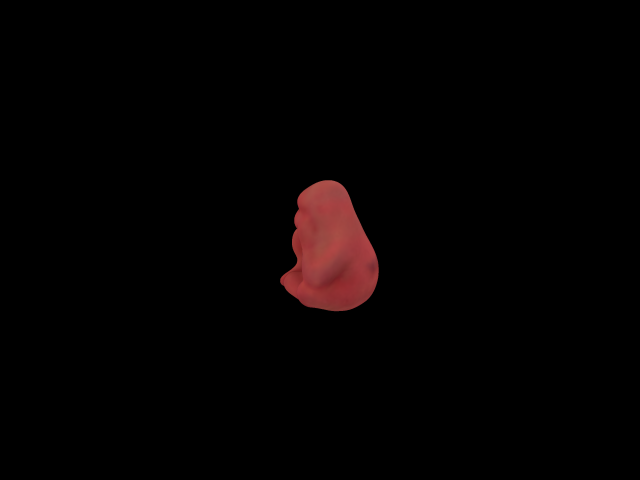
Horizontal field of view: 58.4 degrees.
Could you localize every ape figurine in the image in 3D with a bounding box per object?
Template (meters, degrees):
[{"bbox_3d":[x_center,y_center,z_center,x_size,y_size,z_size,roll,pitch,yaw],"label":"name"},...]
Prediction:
[{"bbox_3d":[0.004,0.001,0.400,0.076,0.092,0.078,6,28,12],"label":"ape figurine"}]
